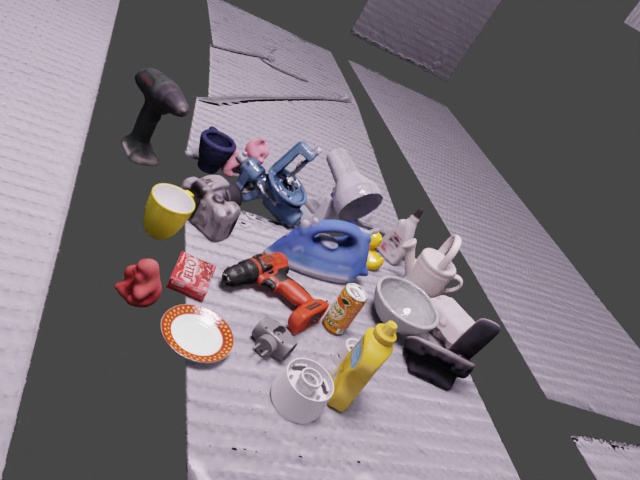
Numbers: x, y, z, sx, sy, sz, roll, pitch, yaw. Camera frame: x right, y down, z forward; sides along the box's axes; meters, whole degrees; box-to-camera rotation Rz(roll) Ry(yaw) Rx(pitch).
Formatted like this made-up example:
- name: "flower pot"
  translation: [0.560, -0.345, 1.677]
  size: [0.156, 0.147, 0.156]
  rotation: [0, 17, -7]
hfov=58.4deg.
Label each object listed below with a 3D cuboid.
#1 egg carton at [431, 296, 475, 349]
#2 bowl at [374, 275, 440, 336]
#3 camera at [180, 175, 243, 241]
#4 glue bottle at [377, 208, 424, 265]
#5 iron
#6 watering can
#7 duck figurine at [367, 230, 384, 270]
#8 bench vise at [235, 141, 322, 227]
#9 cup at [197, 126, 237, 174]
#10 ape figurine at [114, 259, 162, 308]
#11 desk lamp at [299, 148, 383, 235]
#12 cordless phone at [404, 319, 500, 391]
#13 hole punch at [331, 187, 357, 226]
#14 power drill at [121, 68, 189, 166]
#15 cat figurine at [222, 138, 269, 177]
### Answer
- name: "egg carton"
  translation: [0.309, 0.200, 1.378]
  size: [0.107, 0.069, 0.150]
  rotation: [-6, 47, -48]
- name: "bowl"
  translation: [0.185, 0.163, 1.309]
  size: [0.168, 0.074, 0.167]
  rotation: [24, 30, -15]
- name: "camera"
  translation: [-0.221, -0.086, 1.267]
  size: [0.143, 0.100, 0.137]
  rotation: [43, 31, 18]
- name: "glue bottle"
  translation: [0.221, -0.018, 1.516]
  size: [0.078, 0.173, 0.037]
  rotation: [46, 32, 23]
- name: "iron"
  translation: [0.012, 0.005, 1.313]
  size: [0.259, 0.141, 0.118]
  rotation: [12, 35, -32]
- name: "watering can"
  translation: [0.283, 0.063, 1.432]
  size: [0.173, 0.194, 0.101]
  rotation: [20, 31, -20]
- name: "duck figurine"
  translation: [0.128, 0.018, 1.462]
  size: [0.104, 0.086, 0.078]
  rotation: [44, 31, 20]
- name: "bench vise"
  translation: [-0.102, -0.159, 1.369]
  size: [0.208, 0.219, 0.121]
  rotation: [25, 30, -13]
- name: "cup"
  translation: [-0.271, -0.222, 1.430]
  size: [0.092, 0.095, 0.117]
  rotation: [9, 37, -35]
- name: "ape figurine"
  translation: [-0.300, 0.067, 0.969]
  size: [0.076, 0.092, 0.077]
  rotation: [21, 31, -19]
- name: "desk lamp"
  translation: [0.038, -0.108, 1.433]
  size: [0.118, 0.213, 0.202]
  rotation: [-1, 43, -44]
- name: "cordless phone"
  translation: [0.277, 0.214, 1.208]
  size: [0.148, 0.185, 0.094]
  rotation: [24, 30, -14]
- name: "hole punch"
  translation: [0.076, -0.107, 1.594]
  size: [0.101, 0.091, 0.108]
  rotation: [22, 31, -18]
- name: "power drill"
  translation: [-0.374, -0.278, 1.297]
  size: [0.076, 0.208, 0.229]
  rotation: [2, 41, -42]
- name: "cat figurine"
  translation: [-0.187, -0.224, 1.490]
  size: [0.128, 0.117, 0.067]
  rotation: [1, 42, -43]
